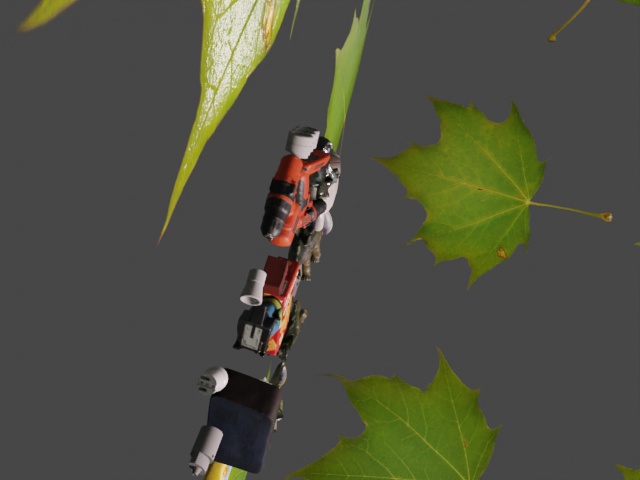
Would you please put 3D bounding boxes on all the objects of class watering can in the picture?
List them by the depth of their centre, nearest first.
[{"bbox_3d":[0.000,-0.198,1.537,0.219,0.104,0.356,100,-7,-55],"label":"watering can"}]

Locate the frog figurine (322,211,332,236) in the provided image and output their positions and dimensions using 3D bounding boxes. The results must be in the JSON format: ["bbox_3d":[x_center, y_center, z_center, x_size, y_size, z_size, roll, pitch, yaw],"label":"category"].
[{"bbox_3d":[0.006,-0.099,1.968,0.162,0.123,0.134,-61,153,-22],"label":"frog figurine"}]

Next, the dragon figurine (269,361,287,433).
[{"bbox_3d":[-0.178,0.556,1.942,0.247,0.122,0.403,-86,-162,-64],"label":"dragon figurine"}]
